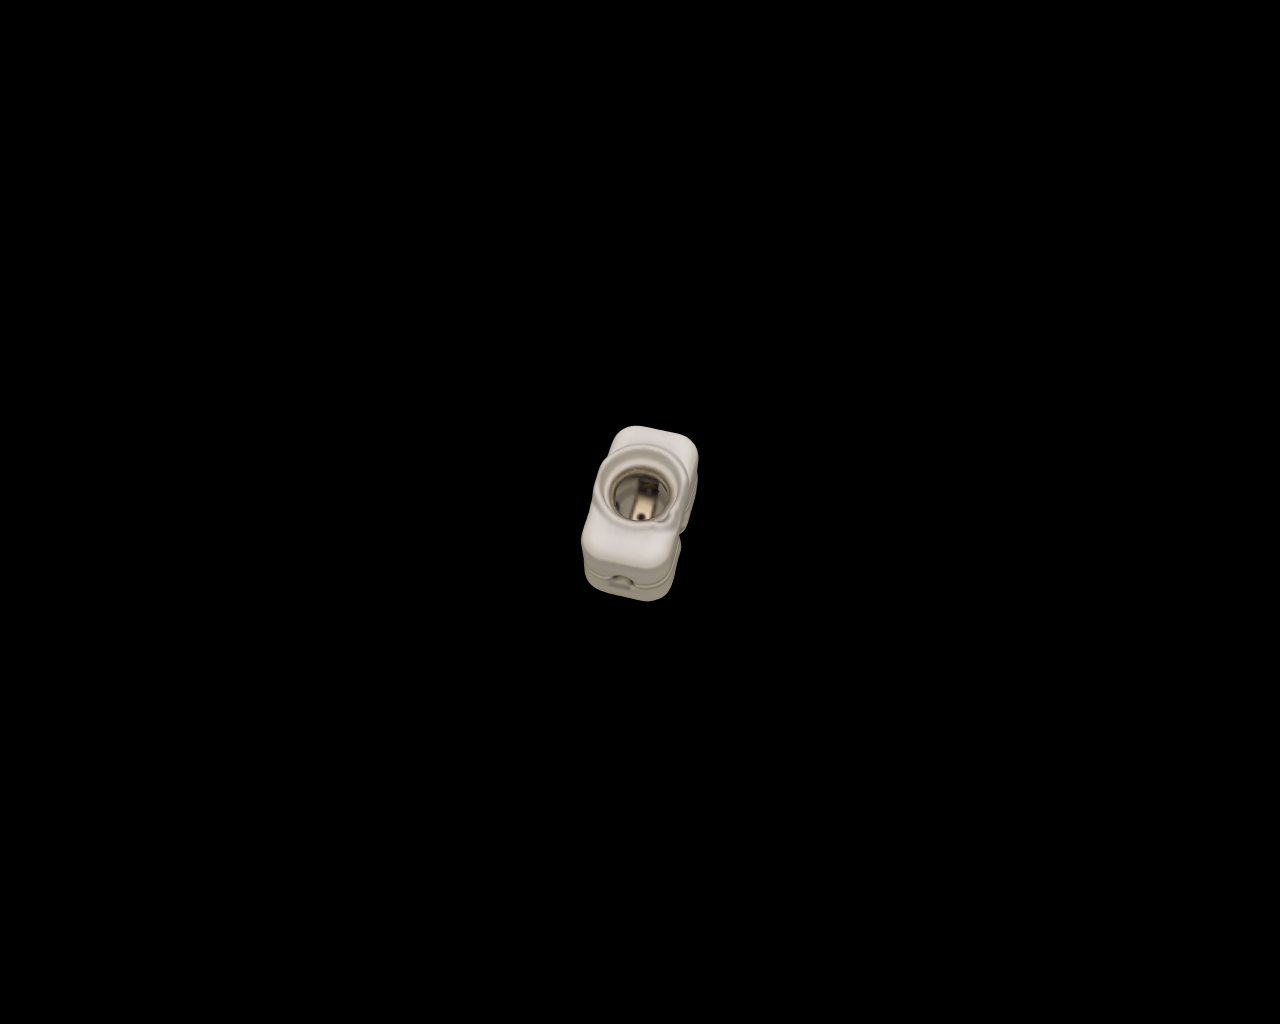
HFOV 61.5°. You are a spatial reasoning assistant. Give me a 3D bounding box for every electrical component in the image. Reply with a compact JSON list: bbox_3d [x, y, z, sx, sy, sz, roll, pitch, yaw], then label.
[{"bbox_3d":[0.001,-0.003,0.650,0.054,0.095,0.059,13,-28,7],"label":"electrical component"}]
